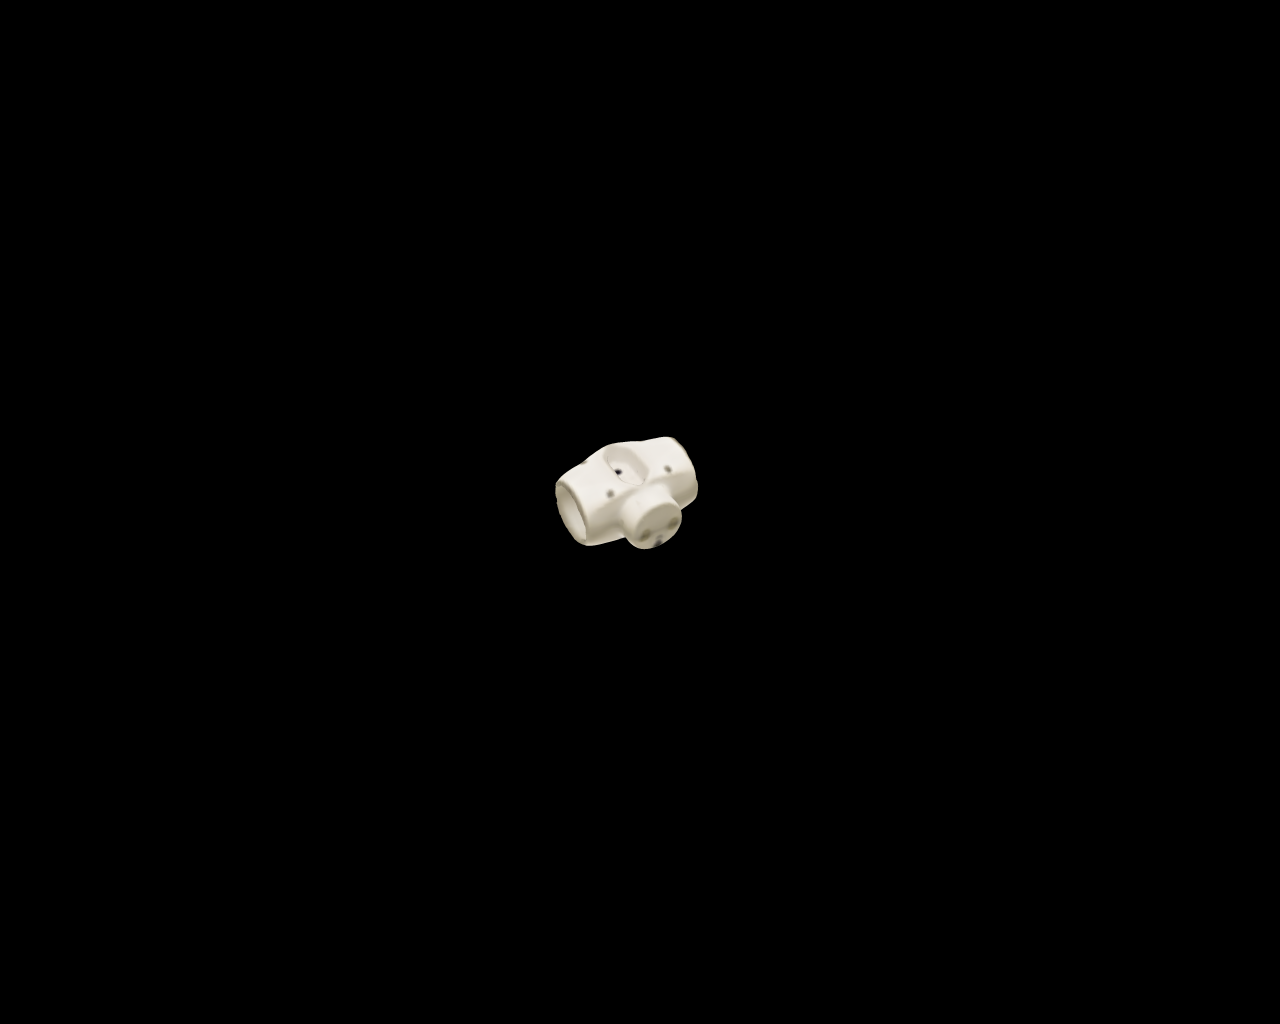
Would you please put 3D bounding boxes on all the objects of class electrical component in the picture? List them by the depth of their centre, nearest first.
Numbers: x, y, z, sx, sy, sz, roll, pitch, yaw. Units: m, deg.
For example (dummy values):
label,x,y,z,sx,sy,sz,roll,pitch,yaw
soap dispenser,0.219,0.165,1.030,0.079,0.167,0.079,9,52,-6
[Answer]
label,x,y,z,sx,sy,sz,roll,pitch,yaw
electrical component,0.001,-0.003,0.650,0.077,0.043,0.079,-22,49,-21
